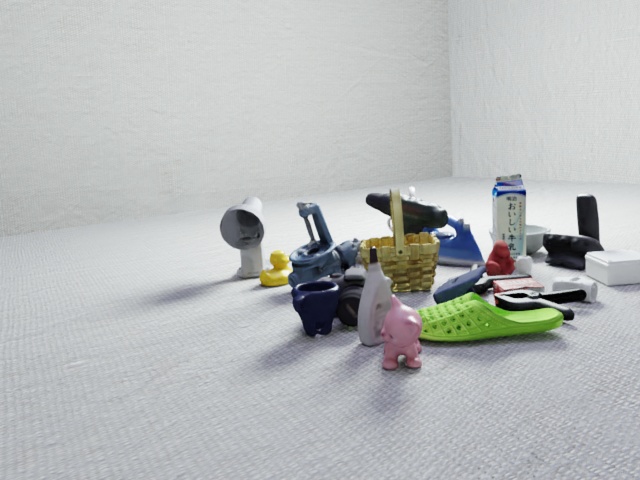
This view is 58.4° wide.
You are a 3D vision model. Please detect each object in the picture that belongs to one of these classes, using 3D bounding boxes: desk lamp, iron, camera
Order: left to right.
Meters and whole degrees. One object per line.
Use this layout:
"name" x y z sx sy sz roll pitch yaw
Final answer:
"desk lamp" -0.192 -0.006 1.572 0.118 0.213 0.203 -3 11 6
"camera" 0.054 0.113 1.144 0.143 0.101 0.137 -2 11 9
"iron" 0.351 -0.011 1.581 0.119 0.141 0.257 -12 13 -34

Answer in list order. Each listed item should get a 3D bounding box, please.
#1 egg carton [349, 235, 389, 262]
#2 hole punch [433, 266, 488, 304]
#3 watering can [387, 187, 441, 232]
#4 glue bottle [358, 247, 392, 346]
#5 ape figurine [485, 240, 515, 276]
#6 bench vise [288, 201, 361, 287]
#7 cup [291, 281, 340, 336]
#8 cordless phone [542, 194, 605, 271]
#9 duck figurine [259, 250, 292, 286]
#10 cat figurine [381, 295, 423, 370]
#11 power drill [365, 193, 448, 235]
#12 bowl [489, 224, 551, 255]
"egg carton" 0.145 0.026 1.659 0.149 0.069 0.107 2 12 31
"hole punch" 0.281 0.101 1.148 0.100 0.091 0.109 1 12 26
"watering can" 0.296 -0.068 1.760 0.173 0.194 0.100 -6 11 -10
"glue bottle" 0.100 0.097 1.018 0.078 0.173 0.037 -12 13 -36
"ape figurine" 0.432 0.047 1.375 0.078 0.092 0.076 -8 11 -17
"bench vise" 0.004 0.004 1.422 0.121 0.220 0.208 5 14 41
"cup" -0.012 0.135 1.071 0.091 0.095 0.118 2 12 29
"cordless phone" 0.634 -0.027 1.436 0.094 0.185 0.147 -13 14 -37
"duck figurine" -0.111 0.069 1.484 0.105 0.086 0.077 -14 14 -41
"cat figurine" 0.131 0.141 0.919 0.067 0.118 0.128 -3 11 6
"power drill" 0.222 -0.019 1.492 0.228 0.208 0.076 3 13 34
"bowl" 0.558 0.003 1.605 0.167 0.075 0.167 -4 11 1
